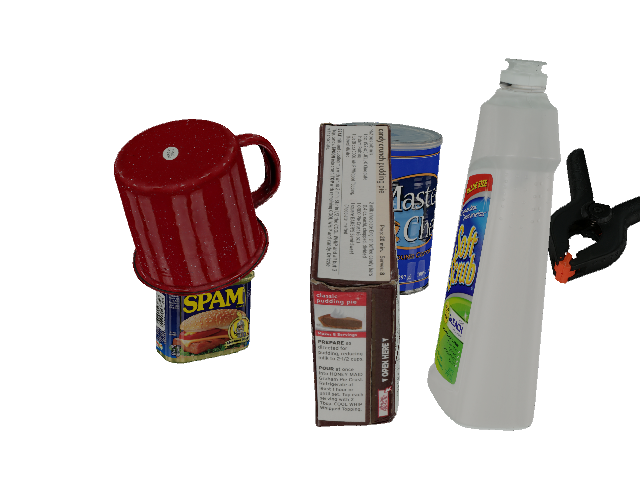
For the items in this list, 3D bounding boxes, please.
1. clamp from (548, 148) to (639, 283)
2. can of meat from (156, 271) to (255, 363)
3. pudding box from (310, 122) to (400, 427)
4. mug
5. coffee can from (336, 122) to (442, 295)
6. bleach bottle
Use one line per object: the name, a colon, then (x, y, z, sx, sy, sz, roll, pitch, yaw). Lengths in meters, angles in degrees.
clamp: (0.273, -0.028, 1.085, 0.120, 0.039, 0.171, 29, 54, 32)
can of meat: (-0.120, 0.074, 1.101, 0.101, 0.084, 0.058, -8, 20, -31)
pudding box: (0.015, 0.014, 0.485, 0.039, 0.090, 0.113, -2, 41, 2)
mug: (-0.076, -0.030, 0.696, 0.117, 0.081, 0.093, -28, 42, -22)
coffee can: (0.055, -0.031, 0.982, 0.103, 0.140, 0.103, 3, 16, -1)
bleach bottle: (0.126, 0.000, 0.749, 0.068, 0.251, 0.102, 3, 13, -7)
